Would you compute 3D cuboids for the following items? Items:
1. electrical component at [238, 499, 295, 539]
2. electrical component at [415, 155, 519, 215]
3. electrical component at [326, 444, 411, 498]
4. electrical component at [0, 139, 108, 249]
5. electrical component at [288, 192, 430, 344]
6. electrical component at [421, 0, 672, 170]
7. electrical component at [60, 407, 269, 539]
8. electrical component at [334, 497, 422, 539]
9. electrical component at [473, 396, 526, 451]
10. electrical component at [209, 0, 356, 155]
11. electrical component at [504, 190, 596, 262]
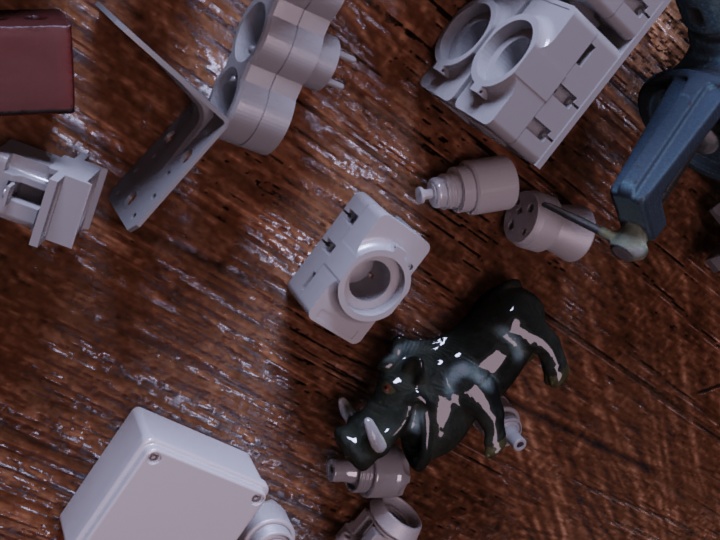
[{"bbox_3d":[-0.070,0.208,0.825,0.043,0.062,0.043,-10,117,-19],"label":"electrical component"},{"bbox_3d":[0.078,-0.059,0.775,0.078,0.040,0.040,-10,117,-19],"label":"electrical component"},{"bbox_3d":[0.005,0.157,0.845,0.062,0.043,0.043,5,112,-25],"label":"electrical component"},{"bbox_3d":[-0.192,-0.048,0.646,0.064,0.081,0.042,21,105,-7],"label":"electrical component"},{"bbox_3d":[0.000,0.000,0.760,0.050,0.055,0.089,33,98,-32],"label":"electrical component"},{"bbox_3d":[0.131,-0.172,0.705,0.060,0.105,0.186,33,97,-32],"label":"electrical component"},{"bbox_3d":[-0.142,0.171,0.779,0.109,0.056,0.108,30,99,-32],"label":"electrical component"},{"bbox_3d":[0.018,0.216,0.878,0.066,0.048,0.055,29,107,-31],"label":"electrical component"},{"bbox_3d":[0.114,0.124,0.866,0.035,0.061,0.035,-10,117,-19],"label":"electrical component"},{"bbox_3d":[-0.037,-0.137,0.680,0.074,0.052,0.138,18,105,-29],"label":"electrical component"},{"bbox_3d":[0.143,-0.033,0.813,0.055,0.045,0.045,14,107,-28],"label":"electrical component"}]
